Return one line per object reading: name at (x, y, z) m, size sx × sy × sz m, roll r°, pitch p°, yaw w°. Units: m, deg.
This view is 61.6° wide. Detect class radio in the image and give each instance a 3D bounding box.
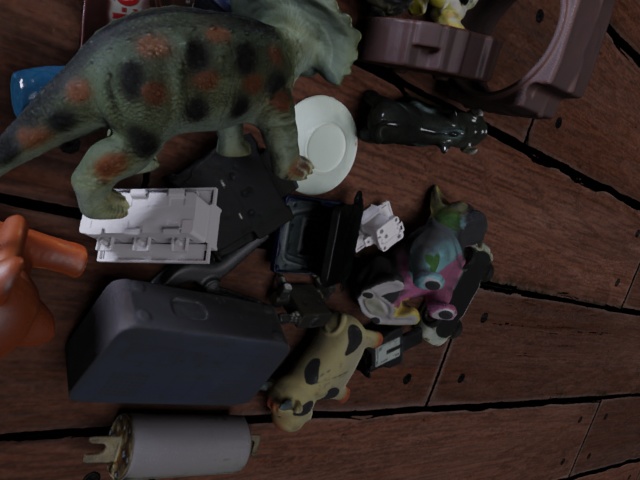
radio at (-0.156, 0.125, 0.622) m, size 0.229 × 0.073 × 0.131 m, roll 15°, pitch 123°, yaw -41°

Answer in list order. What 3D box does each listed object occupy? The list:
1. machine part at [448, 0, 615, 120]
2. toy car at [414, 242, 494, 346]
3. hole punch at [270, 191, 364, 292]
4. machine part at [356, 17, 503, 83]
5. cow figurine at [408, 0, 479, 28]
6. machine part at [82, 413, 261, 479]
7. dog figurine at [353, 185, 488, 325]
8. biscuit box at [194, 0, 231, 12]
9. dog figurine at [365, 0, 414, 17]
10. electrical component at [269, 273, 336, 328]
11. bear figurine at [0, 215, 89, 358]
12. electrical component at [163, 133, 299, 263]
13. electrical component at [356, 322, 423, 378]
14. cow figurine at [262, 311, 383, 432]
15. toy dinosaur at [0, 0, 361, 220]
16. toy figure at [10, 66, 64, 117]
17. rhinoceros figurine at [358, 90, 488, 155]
machine part at (0.268, -0.273, 0.727) m, size 0.087 × 0.201 × 0.201 m, roll 8°, pitch 103°, yaw -36°
toy car at (0.238, 0.091, 0.944) m, size 0.073 × 0.056 × 0.201 m, roll 33°, pitch 85°, yaw -34°
hole punch at (-0.001, -0.002, 0.718) m, size 0.115 × 0.092 × 0.142 m, roll -3°, pitch 101°, yaw -67°
machine part at (0.129, -0.232, 0.664) m, size 0.179 × 0.180 × 0.056 m, roll -2°, pitch 111°, yaw -36°
cow figurine at (0.162, -0.345, 0.712) m, size 0.098 × 0.068 × 0.167 m, roll -52°, pitch 131°, yaw -16°
machine part at (-0.176, 0.261, 0.687) m, size 0.243 × 0.079 × 0.079 m, roll 16°, pitch 98°, yaw -39°
dog figurine at (0.157, 0.017, 0.832) m, size 0.108 × 0.192 × 0.219 m, roll 57°, pitch 38°, yaw -33°
biscuit box at (-0.132, -0.282, 0.517) m, size 0.202 × 0.063 × 0.059 m, roll 34°, pitch 86°, yaw -40°
dog figurine at (0.050, -0.364, 0.611) m, size 0.190 × 0.121 × 0.172 m, roll 6°, pitch 96°, yaw -56°
electrical component at (-0.023, 0.079, 0.739) m, size 0.102 × 0.078 × 0.045 m, roll 7°, pitch 124°, yaw -35°
bear figurine at (-0.264, 0.050, 0.462) m, size 0.131 × 0.196 × 0.120 m, roll 37°, pitch 81°, yaw -41°
electrical component at (-0.095, -0.055, 0.619) m, size 0.134 × 0.058 × 0.114 m, roll -35°, pitch 109°, yaw -21°
electrical component at (0.110, 0.166, 0.881) m, size 0.119 × 0.048 × 0.074 m, roll -22°, pitch 120°, yaw -29°
cow figurine at (-0.006, 0.192, 0.783) m, size 0.127 × 0.086 × 0.195 m, roll 35°, pitch 88°, yaw -46°
toy dinosaur at (-0.118, -0.136, 0.465) m, size 0.405 × 0.131 × 0.192 m, roll -21°, pitch 129°, yaw -34°
toy figure at (-0.208, -0.139, 0.517) m, size 0.154 × 0.064 × 0.057 m, roll -12°, pitch 150°, yaw -37°
rhinoceros figurine at (0.144, -0.161, 0.740) m, size 0.190 × 0.112 × 0.073 m, roll -1°, pitch 106°, yaw -28°
